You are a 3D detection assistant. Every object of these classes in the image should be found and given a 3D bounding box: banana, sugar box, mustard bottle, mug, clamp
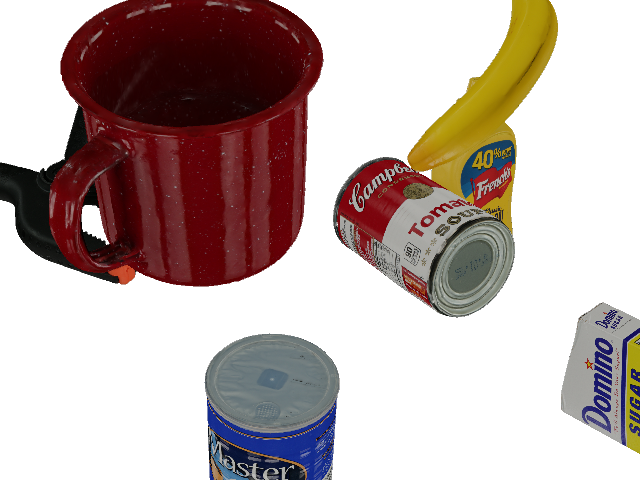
[{"bbox_3d":[0.137,-0.128,0.826,0.070,0.197,0.037,2,-37,49],"label":"banana"},{"bbox_3d":[0.272,0.127,0.815,0.176,0.093,0.048,25,34,34],"label":"sugar box"},{"bbox_3d":[0.145,-0.058,1.010,0.096,0.192,0.058,-16,24,-38],"label":"mustard bottle"},{"bbox_3d":[-0.053,-0.030,0.399,0.093,0.081,0.117,26,49,24],"label":"mug"},{"bbox_3d":[-0.191,-0.047,0.814,0.164,0.036,0.210,-34,56,-28],"label":"clamp"}]

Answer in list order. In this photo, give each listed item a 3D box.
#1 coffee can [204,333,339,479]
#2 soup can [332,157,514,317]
[{"bbox_3d":[-0.039,0.160,0.851,0.103,0.140,0.103,2,37,-1],"label":"coffee can"},{"bbox_3d":[0.064,-0.003,0.672,0.068,0.068,0.102,0,24,-37],"label":"soup can"}]
